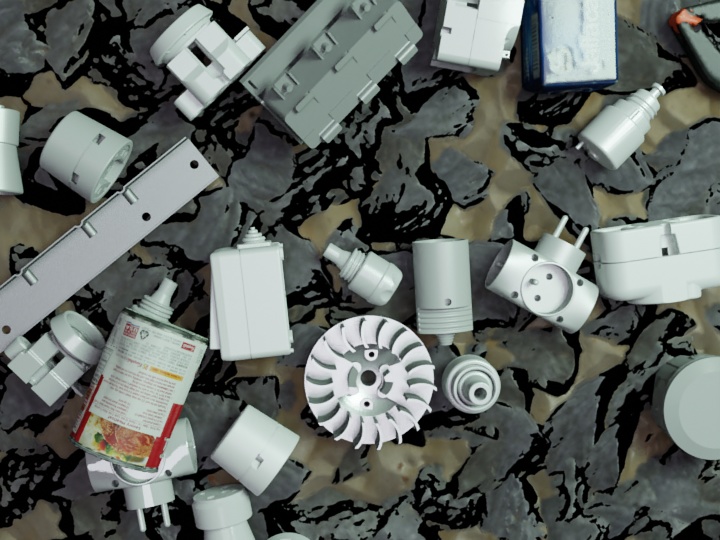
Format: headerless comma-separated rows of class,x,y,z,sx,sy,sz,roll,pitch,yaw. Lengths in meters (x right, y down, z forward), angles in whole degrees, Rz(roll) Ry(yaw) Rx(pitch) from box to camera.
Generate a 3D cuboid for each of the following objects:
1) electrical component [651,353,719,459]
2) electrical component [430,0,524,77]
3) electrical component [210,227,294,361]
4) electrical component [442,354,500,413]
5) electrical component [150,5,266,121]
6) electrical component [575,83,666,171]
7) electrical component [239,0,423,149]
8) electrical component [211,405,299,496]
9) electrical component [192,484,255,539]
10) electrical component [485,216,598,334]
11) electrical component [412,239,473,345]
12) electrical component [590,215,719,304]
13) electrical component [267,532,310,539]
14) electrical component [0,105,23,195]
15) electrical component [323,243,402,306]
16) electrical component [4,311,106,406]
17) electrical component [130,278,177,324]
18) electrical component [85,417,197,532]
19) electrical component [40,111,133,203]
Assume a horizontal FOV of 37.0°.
electrical component,0.272,0.105,0.848,0.080,0.051,0.080,0,94,-4
electrical component,0.090,-0.196,0.814,0.056,0.050,0.089,9,94,-5
electrical component,-0.085,0.016,0.812,0.061,0.061,0.096,-6,95,-4
electrical component,0.087,0.090,0.829,0.043,0.062,0.043,0,94,-4
electrical component,-0.118,-0.159,0.799,0.078,0.058,0.057,-44,99,0
electrical component,0.205,-0.113,0.833,0.040,0.040,0.078,44,90,-6
electrical component,-0.018,-0.154,0.797,0.121,0.063,0.079,-46,136,0
electrical component,-0.082,0.137,0.826,0.047,0.055,0.055,36,91,-2
electrical component,-0.104,0.198,0.833,0.045,0.045,0.055,-11,94,-3
electrical component,0.150,-0.003,0.835,0.077,0.044,0.079,28,92,-5
electrical component,0.064,0.018,0.831,0.043,0.043,0.081,-4,95,-4
electrical component,0.233,-0.007,0.836,0.095,0.053,0.059,-8,95,-3
electrical component,-0.056,0.239,0.838,0.055,0.047,0.055,0,94,-4
electrical component,-0.273,-0.090,0.802,0.044,0.044,0.065,2,89,-4
electrical component,0.000,0.000,0.830,0.061,0.035,0.035,32,92,-3
electrical component,-0.226,0.064,0.815,0.055,0.048,0.066,-44,96,8
electrical component,-0.159,0.035,0.822,0.035,0.035,0.061,29,89,-5
electrical component,-0.164,0.159,0.823,0.077,0.044,0.079,-11,86,-3
electrical component,-0.205,-0.085,0.801,0.047,0.055,0.055,32,92,-2
